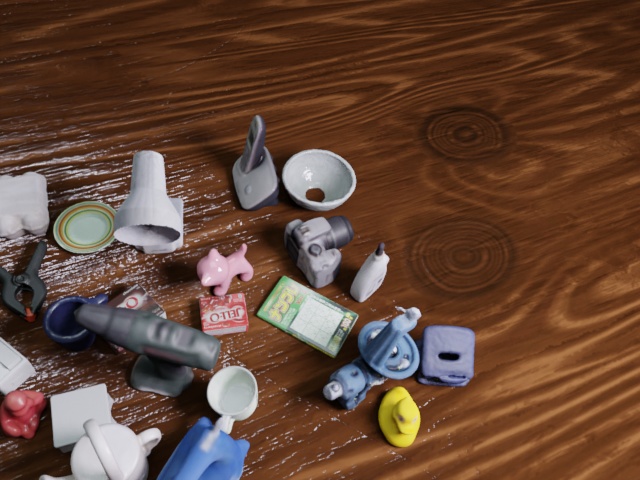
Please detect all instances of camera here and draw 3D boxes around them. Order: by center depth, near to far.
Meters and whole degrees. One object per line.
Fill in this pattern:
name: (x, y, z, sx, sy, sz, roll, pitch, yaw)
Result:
camera: (0.011, 0.004, 1.208, 0.137, 0.101, 0.143, -23, 62, -23)

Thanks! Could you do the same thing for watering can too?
watering can: (-0.328, 0.337, 0.866, 0.100, 0.194, 0.173, 33, 57, 14)

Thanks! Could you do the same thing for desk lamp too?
desk lamp: (-0.331, -0.057, 1.125, 0.118, 0.213, 0.203, -2, 56, -11)

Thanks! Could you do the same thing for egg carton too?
egg carton: (-0.614, -0.072, 1.176, 0.107, 0.069, 0.150, -12, 58, -17)

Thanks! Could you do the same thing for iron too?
iron: (-0.212, 0.394, 0.879, 0.118, 0.141, 0.259, 26, 56, 9)

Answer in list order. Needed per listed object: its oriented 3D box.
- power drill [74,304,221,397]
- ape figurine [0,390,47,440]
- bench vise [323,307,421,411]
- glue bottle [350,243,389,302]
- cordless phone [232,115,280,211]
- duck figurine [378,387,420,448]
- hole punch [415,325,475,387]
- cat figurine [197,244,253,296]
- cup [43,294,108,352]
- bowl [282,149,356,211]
power drill: (-0.283, 0.188, 0.967, 0.229, 0.208, 0.075, 11, 55, -1)
ape figurine: (-0.494, 0.277, 0.942, 0.078, 0.092, 0.076, -37, 68, -29)
bench vise: (0.107, 0.213, 1.008, 0.121, 0.220, 0.208, 32, 57, 13)
glue bottle: (0.107, 0.056, 1.144, 0.037, 0.173, 0.078, 42, 60, 19)
cordless phone: (-0.137, -0.166, 1.249, 0.094, 0.185, 0.147, -12, 58, -17)
duck figurine: (0.149, 0.310, 1.030, 0.077, 0.086, 0.104, 3, 55, -7)
hole punch: (0.244, 0.224, 1.102, 0.109, 0.091, 0.101, 5, 55, -6)
cat figurine: (-0.193, 0.052, 1.131, 0.128, 0.118, 0.067, -35, 67, -28)
cup: (-0.431, 0.152, 1.037, 0.091, 0.095, 0.118, 39, 59, 17)
bowl: (-0.005, -0.124, 1.310, 0.167, 0.075, 0.167, 5, 55, -6)
